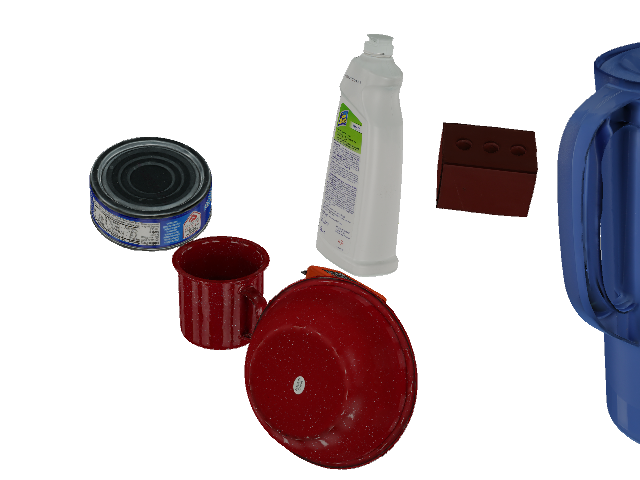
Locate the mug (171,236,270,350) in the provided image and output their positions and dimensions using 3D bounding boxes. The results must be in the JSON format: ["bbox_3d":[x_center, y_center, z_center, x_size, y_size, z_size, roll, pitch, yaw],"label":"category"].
[{"bbox_3d":[-0.088,0.057,1.028,0.093,0.081,0.117,-22,36,-38],"label":"mug"}]

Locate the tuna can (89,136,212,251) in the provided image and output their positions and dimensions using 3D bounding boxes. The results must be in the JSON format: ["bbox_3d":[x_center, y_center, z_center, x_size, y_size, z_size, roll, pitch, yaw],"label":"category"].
[{"bbox_3d":[-0.118,-0.034,0.747,0.086,0.086,0.034,4,-45,-4],"label":"tuna can"}]

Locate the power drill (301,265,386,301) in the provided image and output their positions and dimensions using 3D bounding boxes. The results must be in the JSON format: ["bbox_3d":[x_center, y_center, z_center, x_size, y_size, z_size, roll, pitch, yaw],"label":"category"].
[{"bbox_3d":[0.007,0.136,1.241,0.057,0.188,0.185,15,11,-44],"label":"power drill"}]

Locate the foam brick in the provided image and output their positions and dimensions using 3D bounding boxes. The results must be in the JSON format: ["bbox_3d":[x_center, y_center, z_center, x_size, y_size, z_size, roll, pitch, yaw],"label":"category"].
[{"bbox_3d":[0.135,-0.058,0.873,0.078,0.051,0.053,6,44,3],"label":"foam brick"}]

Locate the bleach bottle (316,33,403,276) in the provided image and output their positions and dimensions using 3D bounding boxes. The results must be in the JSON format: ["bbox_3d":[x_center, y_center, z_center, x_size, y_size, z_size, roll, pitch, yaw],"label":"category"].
[{"bbox_3d":[0.052,-0.094,1.156,0.067,0.251,0.103,-7,24,-33],"label":"bleach bottle"}]

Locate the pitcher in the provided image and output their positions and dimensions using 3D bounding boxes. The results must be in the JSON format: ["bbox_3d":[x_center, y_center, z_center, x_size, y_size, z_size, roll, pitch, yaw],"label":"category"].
[{"bbox_3d":[0.220,0.007,0.636,0.149,0.243,0.144,2,22,16],"label":"pitcher"}]

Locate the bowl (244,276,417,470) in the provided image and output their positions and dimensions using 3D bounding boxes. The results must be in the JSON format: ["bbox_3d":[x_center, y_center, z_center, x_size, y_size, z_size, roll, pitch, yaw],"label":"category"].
[{"bbox_3d":[-0.005,0.111,0.863,0.162,0.162,0.055,0,3,30],"label":"bowl"}]
